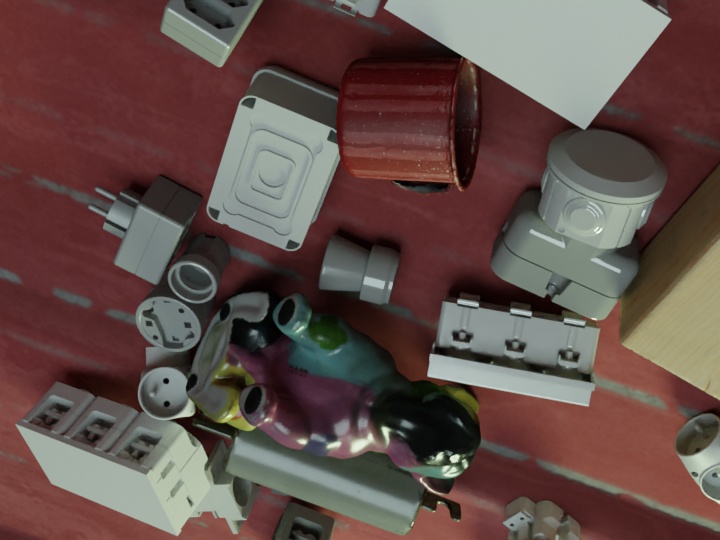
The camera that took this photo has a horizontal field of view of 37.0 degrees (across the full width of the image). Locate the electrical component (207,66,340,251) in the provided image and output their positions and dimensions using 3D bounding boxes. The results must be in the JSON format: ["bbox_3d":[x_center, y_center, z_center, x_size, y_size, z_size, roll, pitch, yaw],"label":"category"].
[{"bbox_3d":[-0.057,-0.081,0.777,0.078,0.057,0.113,22,126,-2],"label":"electrical component"}]

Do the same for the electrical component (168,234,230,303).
[{"bbox_3d":[-0.127,-0.002,0.855,0.040,0.046,0.040,6,125,9],"label":"electrical component"}]

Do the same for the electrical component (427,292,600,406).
[{"bbox_3d":[0.118,0.058,0.823,0.121,0.079,0.063,10,96,7],"label":"electrical component"}]

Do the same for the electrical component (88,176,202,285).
[{"bbox_3d":[-0.175,-0.040,0.840,0.077,0.047,0.065,27,126,-6],"label":"electrical component"}]

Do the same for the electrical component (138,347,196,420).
[{"bbox_3d":[-0.163,0.085,0.912,0.043,0.077,0.079,-2,86,-5],"label":"electrical component"}]

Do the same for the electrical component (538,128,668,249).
[{"bbox_3d":[0.162,-0.057,0.728,0.080,0.080,0.051,14,130,4],"label":"electrical component"}]

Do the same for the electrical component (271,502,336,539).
[{"bbox_3d":[-0.062,0.268,1.019,0.050,0.055,0.089,22,126,-2],"label":"electrical component"}]

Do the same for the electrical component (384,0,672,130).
[{"bbox_3d":[0.105,-0.171,0.674,0.150,0.061,0.089,30,125,-7],"label":"electrical component"}]

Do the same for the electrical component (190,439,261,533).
[{"bbox_3d":[-0.134,0.202,1.000,0.064,0.042,0.081,-7,121,20],"label":"electrical component"}]

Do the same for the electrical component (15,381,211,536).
[{"bbox_3d":[-0.214,0.161,0.949,0.150,0.061,0.089,14,138,27],"label":"electrical component"}]

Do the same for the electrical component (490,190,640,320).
[{"bbox_3d":[0.150,-0.014,0.775,0.095,0.053,0.059,24,126,-3],"label":"electrical component"}]

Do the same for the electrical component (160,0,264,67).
[{"bbox_3d":[-0.093,-0.178,0.715,0.047,0.083,0.076,31,163,-9],"label":"electrical component"}]

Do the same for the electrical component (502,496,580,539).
[{"bbox_3d":[0.161,0.246,0.950,0.078,0.057,0.058,40,123,-14],"label":"electrical component"}]

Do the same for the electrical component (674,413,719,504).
[{"bbox_3d":[0.306,0.147,0.855,0.079,0.044,0.077,-35,110,31],"label":"electrical component"}]

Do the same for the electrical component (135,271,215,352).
[{"bbox_3d":[-0.150,0.031,0.883,0.055,0.047,0.055,6,125,9],"label":"electrical component"}]

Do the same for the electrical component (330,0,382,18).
[{"bbox_3d":[0.005,-0.198,0.676,0.042,0.081,0.063,25,148,-3],"label":"electrical component"}]

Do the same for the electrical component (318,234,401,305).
[{"bbox_3d":[0.000,0.000,0.827,0.055,0.045,0.045,14,126,3],"label":"electrical component"}]
